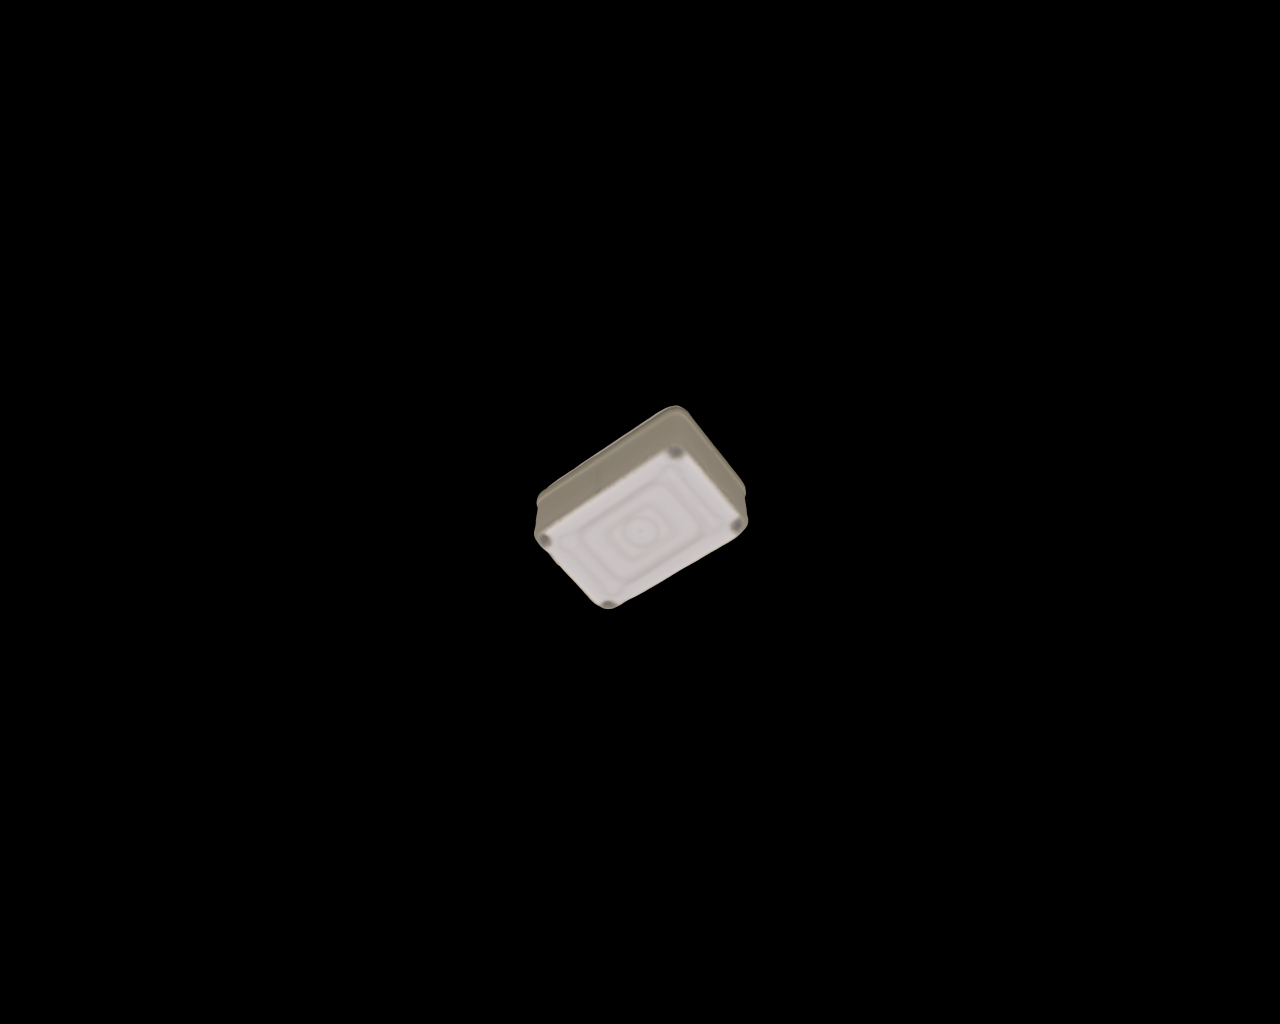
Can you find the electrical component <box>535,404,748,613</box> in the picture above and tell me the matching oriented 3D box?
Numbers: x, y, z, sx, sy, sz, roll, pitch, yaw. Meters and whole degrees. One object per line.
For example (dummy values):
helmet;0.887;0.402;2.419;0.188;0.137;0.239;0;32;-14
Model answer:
electrical component;0.001;-0.003;0.650;0.113;0.078;0.057;-32;26;18
